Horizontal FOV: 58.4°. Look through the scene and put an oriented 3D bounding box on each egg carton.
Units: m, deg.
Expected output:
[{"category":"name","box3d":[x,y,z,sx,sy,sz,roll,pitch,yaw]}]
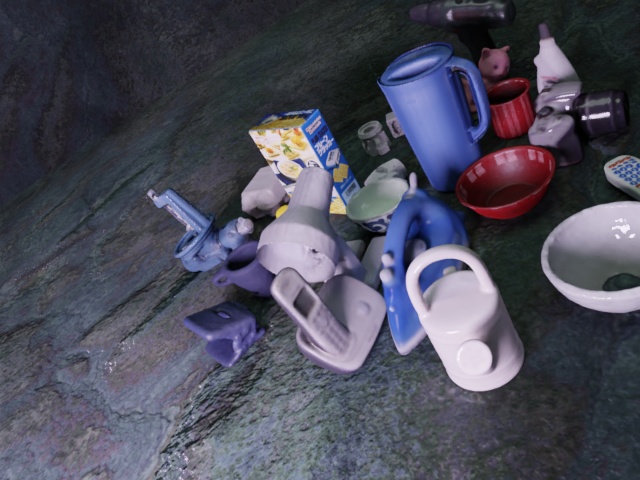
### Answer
[{"category":"egg carton","box3d":[-0.111,-0.116,1.315,0.107,0.070,0.150,-5,40,36]}]

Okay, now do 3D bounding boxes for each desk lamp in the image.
[{"category":"desk lamp","box3d":[0.008,0.003,0.911,0.117,0.214,0.203,-9,39,33]}]

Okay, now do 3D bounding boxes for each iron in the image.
[{"category":"iron","box3d":[0.133,0.024,0.844,0.118,0.142,0.258,-7,39,34]}]

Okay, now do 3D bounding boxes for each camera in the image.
[{"category":"camera","box3d":[0.428,-0.205,0.946,0.136,0.101,0.143,-3,42,38]}]

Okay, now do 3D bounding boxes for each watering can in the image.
[{"category":"watering can","box3d":[0.170,0.087,0.675,0.101,0.194,0.172,-34,32,-4]}]

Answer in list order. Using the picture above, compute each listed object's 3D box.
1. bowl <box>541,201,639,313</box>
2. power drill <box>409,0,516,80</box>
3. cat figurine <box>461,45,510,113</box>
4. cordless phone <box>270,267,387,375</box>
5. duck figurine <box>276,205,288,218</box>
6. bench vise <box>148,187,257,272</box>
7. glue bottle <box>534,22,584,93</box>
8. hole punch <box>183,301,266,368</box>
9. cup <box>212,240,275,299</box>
[{"category":"bowl","box3d":[0.363,0.032,0.699,0.167,0.075,0.167,-22,33,16]},{"category":"power drill","box3d":[0.323,-0.437,1.253,0.228,0.209,0.076,3,46,43]},{"category":"cat figurine","box3d":[0.345,-0.346,1.195,0.127,0.118,0.067,-22,33,16]},{"category":"cordless phone","box3d":[0.010,0.088,0.820,0.093,0.185,0.148,-5,41,36]},{"category":"duck figurine","box3d":[-0.052,-0.028,1.128,0.077,0.086,0.104,-39,32,-10]},{"category":"bench vise","box3d":[-0.235,-0.036,1.168,0.207,0.220,0.121,-22,33,15]},{"category":"glue bottle","box3d":[0.419,-0.310,1.029,0.037,0.173,0.077,-43,34,-17]},{"category":"hole punch","box3d":[-0.165,0.145,0.981,0.101,0.091,0.108,-46,34,-21]},{"category":"cup","box3d":[-0.129,0.069,1.051,0.118,0.095,0.091,-32,32,0]}]
